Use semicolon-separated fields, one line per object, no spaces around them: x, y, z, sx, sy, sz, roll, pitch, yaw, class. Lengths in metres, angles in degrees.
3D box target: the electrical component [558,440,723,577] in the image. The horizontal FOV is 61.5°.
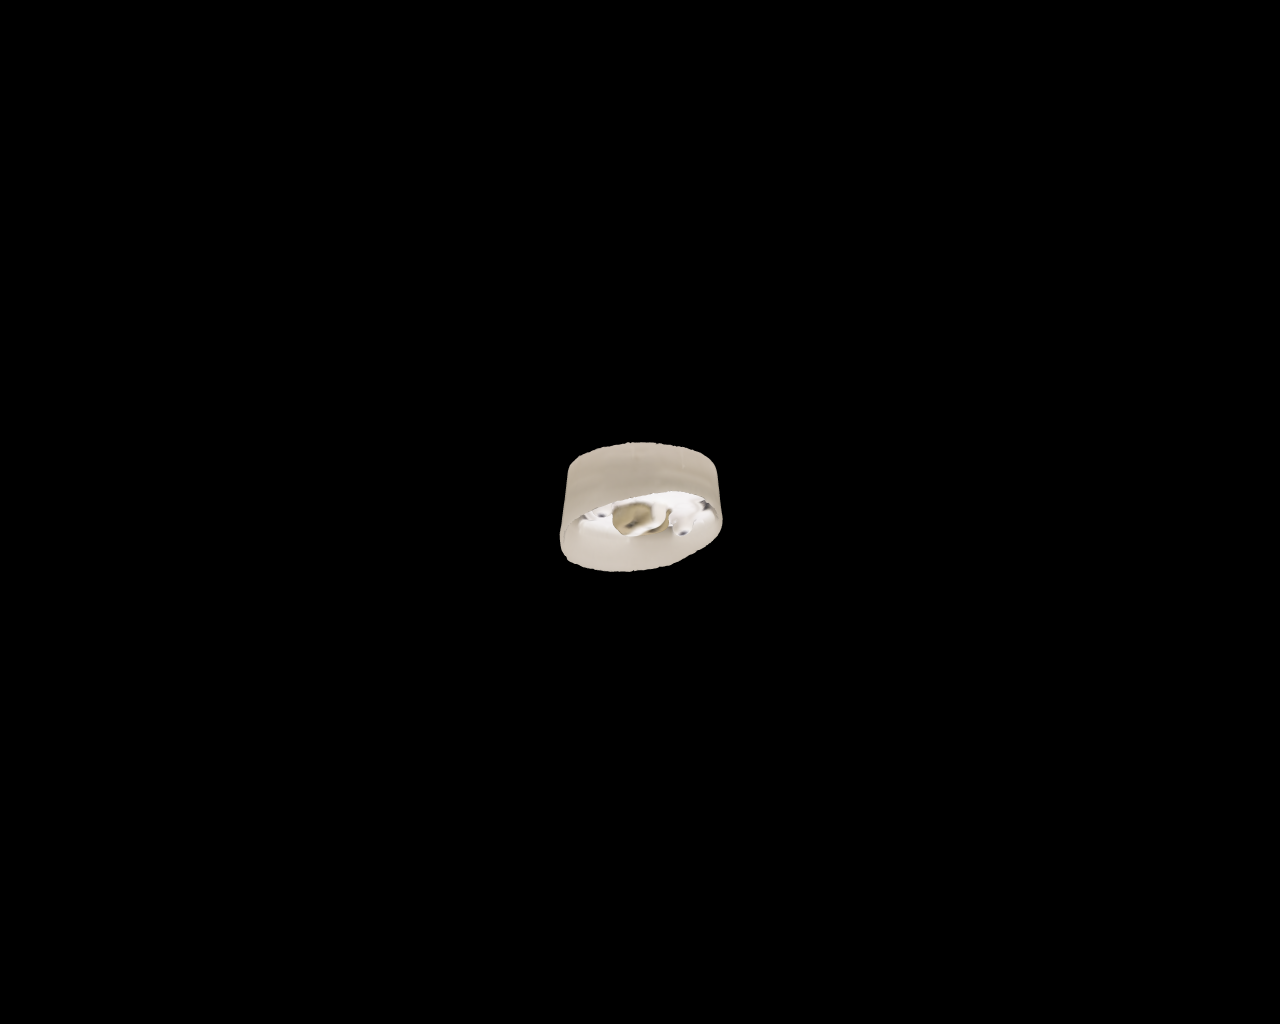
0.001;-0.003;0.650;0.099;0.064;0.099;0;-18;0;electrical component
